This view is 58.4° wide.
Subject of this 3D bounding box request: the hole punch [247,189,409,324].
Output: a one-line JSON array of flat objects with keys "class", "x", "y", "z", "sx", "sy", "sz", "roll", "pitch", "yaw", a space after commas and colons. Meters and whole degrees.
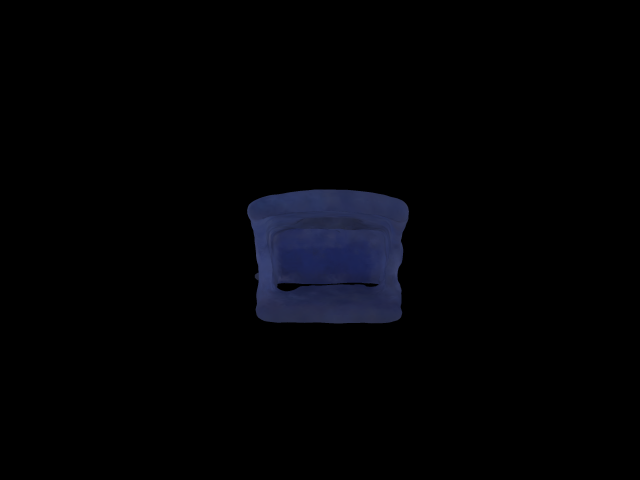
[{"class": "hole punch", "x": 0.004, "y": 0.001, "z": 0.400, "sx": 0.108, "sy": 0.091, "sz": 0.101, "roll": 0, "pitch": 17, "yaw": 0}]
